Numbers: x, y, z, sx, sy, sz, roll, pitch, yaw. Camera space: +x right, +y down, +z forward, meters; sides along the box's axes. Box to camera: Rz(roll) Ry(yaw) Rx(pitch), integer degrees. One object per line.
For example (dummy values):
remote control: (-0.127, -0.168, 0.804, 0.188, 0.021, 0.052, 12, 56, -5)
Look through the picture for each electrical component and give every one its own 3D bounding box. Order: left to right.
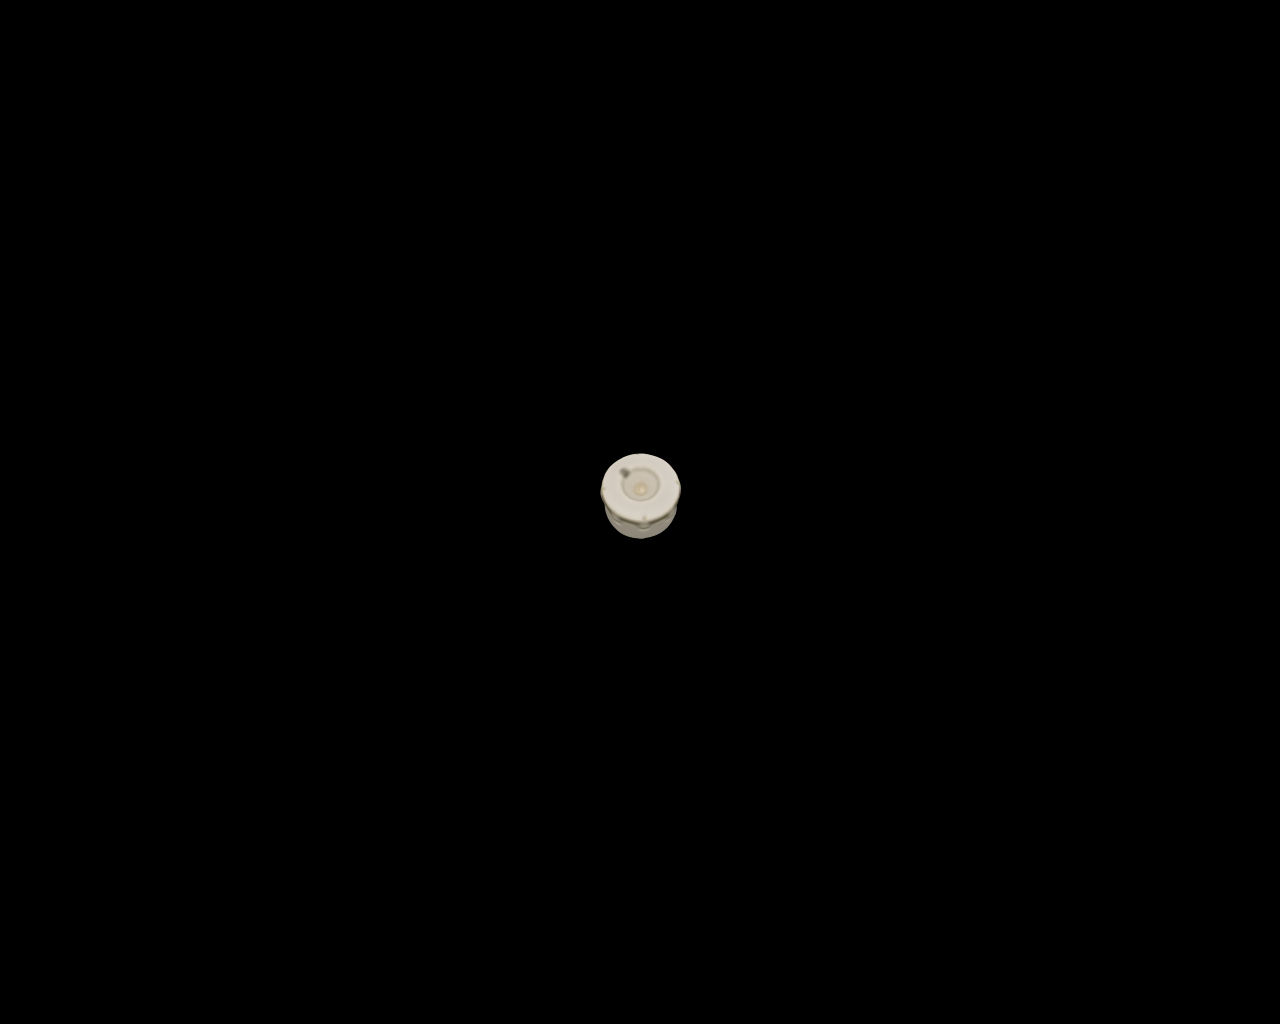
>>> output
electrical component: (0.001, -0.003, 0.650, 0.048, 0.048, 0.062, 0, -27, 0)
